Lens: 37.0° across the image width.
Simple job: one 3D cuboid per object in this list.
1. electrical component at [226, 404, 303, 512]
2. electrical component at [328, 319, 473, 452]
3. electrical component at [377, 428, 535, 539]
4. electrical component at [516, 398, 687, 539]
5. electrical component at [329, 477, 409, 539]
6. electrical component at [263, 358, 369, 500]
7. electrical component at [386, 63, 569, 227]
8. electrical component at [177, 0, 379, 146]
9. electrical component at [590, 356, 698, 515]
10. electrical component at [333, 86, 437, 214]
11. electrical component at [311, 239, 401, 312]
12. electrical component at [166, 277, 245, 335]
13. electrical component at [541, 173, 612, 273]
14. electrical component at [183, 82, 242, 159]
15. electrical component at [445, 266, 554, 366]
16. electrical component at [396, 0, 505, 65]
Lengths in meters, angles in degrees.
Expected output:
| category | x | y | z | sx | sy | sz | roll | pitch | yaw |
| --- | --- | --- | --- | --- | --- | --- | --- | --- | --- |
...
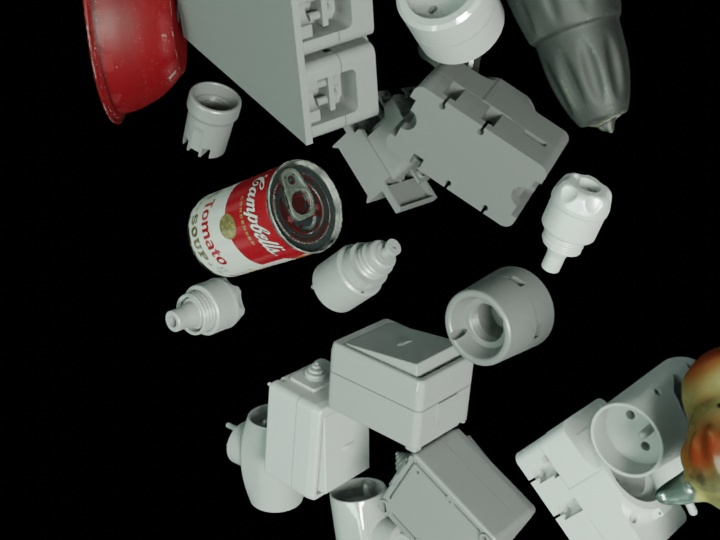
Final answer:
| category | x | y | z | sx | sy | sz | roll | pitch | yaw |
| --- | --- | --- | --- | --- | --- | --- | --- | --- | --- |
| electrical component | -0.082 | 0.147 | 0.881 | 0.079 | 0.044 | 0.077 | 17 | 116 | 37 |
| electrical component | 0.023 | 0.072 | 0.745 | 0.096 | 0.062 | 0.061 | 22 | 118 | 36 |
| electrical component | 0.063 | 0.156 | 0.739 | 0.096 | 0.061 | 0.061 | 45 | 130 | 21 |
| electrical component | 0.150 | 0.131 | 0.659 | 0.089 | 0.050 | 0.055 | 56 | 135 | 12 |
| electrical component | 0.016 | 0.204 | 0.812 | 0.079 | 0.043 | 0.077 | 5 | 108 | 41 |
| electrical component | -0.029 | 0.114 | 0.808 | 0.061 | 0.062 | 0.096 | 24 | 120 | 35 |
| electrical component | 0.071 | -0.079 | 0.639 | 0.089 | 0.055 | 0.050 | 34 | 131 | 4 |
| electrical component | -0.057 | -0.173 | 0.687 | 0.186 | 0.060 | 0.105 | 44 | 149 | 44 |
| electrical component | 0.175 | 0.098 | 0.605 | 0.043 | 0.077 | 0.079 | -28 | 87 | 44 |
| electrical component | 0.024 | -0.082 | 0.701 | 0.064 | 0.042 | 0.081 | -39 | 79 | 42 |
| electrical component | 0.000 | 0.000 | 0.755 | 0.078 | 0.040 | 0.040 | -34 | 81 | 44 |
| electrical component | -0.128 | 0.033 | 0.868 | 0.043 | 0.062 | 0.043 | 17 | 116 | 38 |
| electrical component | 0.124 | -0.025 | 0.637 | 0.035 | 0.035 | 0.061 | 38 | 129 | 26 |
| electrical component | -0.114 | -0.114 | 0.819 | 0.040 | 0.040 | 0.046 | 43 | 135 | 23 |
| electrical component | 0.087 | 0.030 | 0.681 | 0.055 | 0.047 | 0.055 | 17 | 116 | 38 |
| electrical component | 0.046 | -0.177 | 0.629 | 0.052 | 0.074 | 0.138 | -23 | 63 | 14 |
